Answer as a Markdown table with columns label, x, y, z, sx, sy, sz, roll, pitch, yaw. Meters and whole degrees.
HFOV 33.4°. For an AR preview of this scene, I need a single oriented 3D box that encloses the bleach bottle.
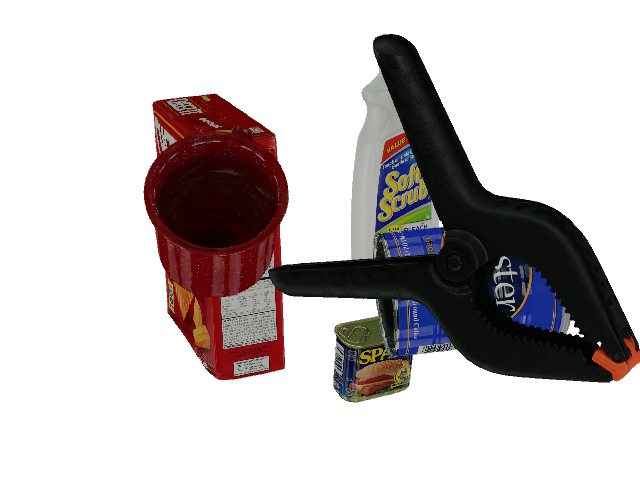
| label | x | y | z | sx | sy | sz | roll | pitch | yaw |
| --- | --- | --- | --- | --- | --- | --- | --- | --- | --- |
| bleach bottle | 0.074 | -0.074 | 1.130 | 0.102 | 0.251 | 0.068 | -10 | 23 | -14 |

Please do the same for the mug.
| label | x | y | z | sx | sy | sz | roll | pitch | yaw |
| --- | --- | --- | --- | --- | --- | --- | --- | --- | --- |
| mug | -0.068 | -0.023 | 0.725 | 0.093 | 0.117 | 0.081 | 12 | -28 | 1 |

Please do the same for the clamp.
| label | x | y | z | sx | sy | sz | roll | pitch | yaw |
| --- | --- | --- | --- | --- | --- | --- | --- | --- | --- |
| clamp | 0.077 | -0.002 | 0.562 | 0.210 | 0.165 | 0.036 | 29 | 25 | 25 |

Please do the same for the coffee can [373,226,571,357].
| label | x | y | z | sx | sy | sz | roll | pitch | yaw |
| --- | --- | --- | --- | --- | --- | --- | --- | --- | --- |
| coffee can | 0.120 | 0.037 | 0.865 | 0.140 | 0.103 | 0.103 | -6 | 0 | -4 |

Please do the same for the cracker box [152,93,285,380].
| label | x | y | z | sx | sy | sz | roll | pitch | yaw |
| --- | --- | --- | --- | --- | --- | --- | --- | --- | --- |
| cracker box | -0.093 | -0.007 | 0.944 | 0.072 | 0.214 | 0.164 | -10 | 22 | -20 |

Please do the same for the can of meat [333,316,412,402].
| label | x | y | z | sx | sy | sz | roll | pitch | yaw |
| --- | --- | --- | --- | --- | --- | --- | --- | --- | --- |
| can of meat | 0.066 | 0.146 | 1.320 | 0.102 | 0.084 | 0.057 | -9 | 28 | -24 |
